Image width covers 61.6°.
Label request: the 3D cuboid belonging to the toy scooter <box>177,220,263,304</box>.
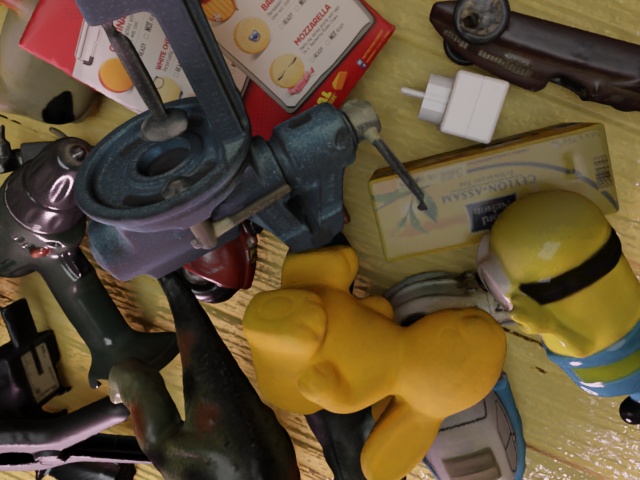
[{"bbox_3d":[-0.120,-0.037,0.485,0.184,0.075,0.135,35,105,5],"label":"toy scooter"}]

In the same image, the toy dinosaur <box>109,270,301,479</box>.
[{"bbox_3d":[-0.063,0.198,0.428,0.192,0.131,0.404,12,124,38],"label":"toy dinosaur"}]

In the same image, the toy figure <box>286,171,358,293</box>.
[{"bbox_3d":[0.000,-0.002,0.482,0.064,0.058,0.154,-10,102,-28],"label":"toy figure"}]

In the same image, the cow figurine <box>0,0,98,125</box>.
[{"bbox_3d":[-0.197,-0.179,0.450,0.127,0.086,0.195,17,126,-38],"label":"cow figurine"}]

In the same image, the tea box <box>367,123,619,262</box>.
[{"bbox_3d":[0.129,-0.040,0.429,0.170,0.098,0.068,-14,100,14],"label":"tea box"}]

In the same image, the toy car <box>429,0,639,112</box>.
[{"bbox_3d":[0.178,-0.135,0.403,0.202,0.089,0.053,16,101,4],"label":"toy car"}]

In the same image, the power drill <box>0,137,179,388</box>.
[{"bbox_3d":[-0.210,0.033,0.474,0.232,0.086,0.207,-16,116,42],"label":"power drill"}]

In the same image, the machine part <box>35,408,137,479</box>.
[{"bbox_3d":[-0.269,0.238,0.589,0.139,0.039,0.084,24,100,5],"label":"machine part"}]

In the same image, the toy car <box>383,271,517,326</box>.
[{"bbox_3d":[0.141,0.048,0.460,0.202,0.073,0.056,-13,104,12],"label":"toy car"}]

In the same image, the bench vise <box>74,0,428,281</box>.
[{"bbox_3d":[-0.068,-0.074,0.339,0.224,0.129,0.240,-19,135,3],"label":"bench vise"}]

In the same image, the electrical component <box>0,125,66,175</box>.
[{"bbox_3d":[-0.262,-0.070,0.514,0.102,0.045,0.078,6,102,8],"label":"electrical component"}]

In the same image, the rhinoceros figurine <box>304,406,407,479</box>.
[{"bbox_3d":[0.035,0.189,0.491,0.073,0.112,0.190,-26,89,12],"label":"rhinoceros figurine"}]

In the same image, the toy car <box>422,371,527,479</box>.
[{"bbox_3d":[0.124,0.169,0.476,0.109,0.103,0.161,-20,97,14],"label":"toy car"}]

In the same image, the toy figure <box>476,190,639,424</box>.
[{"bbox_3d":[0.183,0.044,0.367,0.180,0.082,0.089,43,97,-12],"label":"toy figure"}]

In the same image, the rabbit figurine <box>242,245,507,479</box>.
[{"bbox_3d":[0.044,0.092,0.390,0.173,0.122,0.162,-1,105,15],"label":"rabbit figurine"}]

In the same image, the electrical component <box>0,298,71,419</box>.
[{"bbox_3d":[-0.311,0.124,0.550,0.048,0.075,0.119,-12,105,11],"label":"electrical component"}]
